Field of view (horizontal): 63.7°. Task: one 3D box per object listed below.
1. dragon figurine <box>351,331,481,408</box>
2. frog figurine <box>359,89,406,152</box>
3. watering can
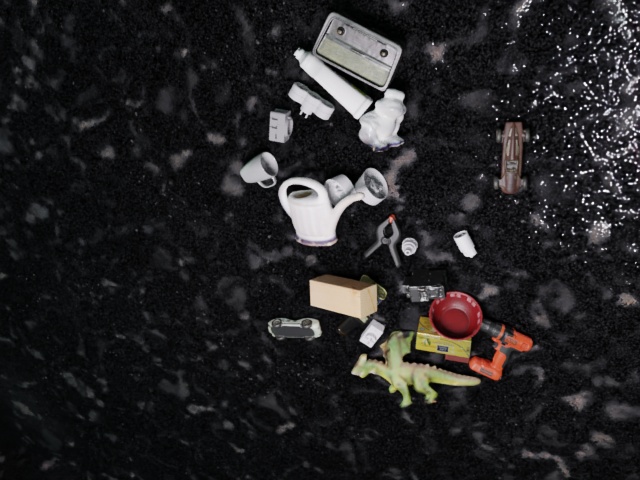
[{"bbox_3d":[0.309,0.421,1.746,0.408,0.123,0.241,-18,100,15],"label":"dragon figurine"},{"bbox_3d":[0.171,-0.335,1.415,0.138,0.124,0.157,-12,114,-21],"label":"frog figurine"},{"bbox_3d":[0.005,-0.079,1.564,0.349,0.105,0.220,15,127,41],"label":"watering can"}]
